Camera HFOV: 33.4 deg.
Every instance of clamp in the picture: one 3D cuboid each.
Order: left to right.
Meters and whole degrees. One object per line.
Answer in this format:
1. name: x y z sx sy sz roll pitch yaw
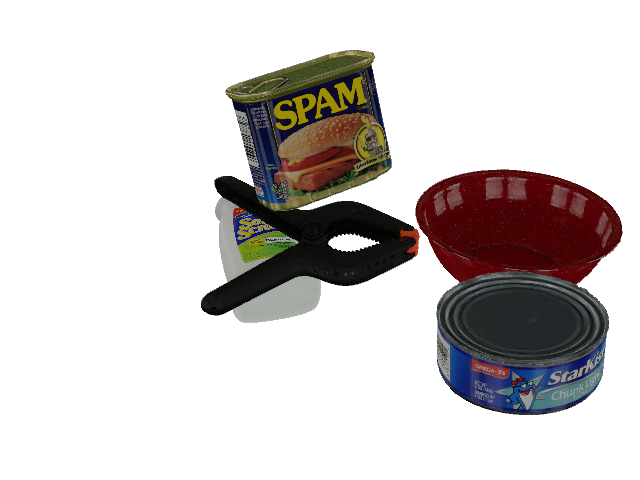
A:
1. clamp: -0.013 0.010 1.016 0.210 0.164 0.036 5 -38 6

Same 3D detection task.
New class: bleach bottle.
1. bleach bottle: -0.079 0.001 1.235 0.102 0.068 0.251 -7 29 -15

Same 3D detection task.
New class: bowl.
1. bowl: 0.154 0.003 0.853 0.162 0.055 0.162 1 31 -1

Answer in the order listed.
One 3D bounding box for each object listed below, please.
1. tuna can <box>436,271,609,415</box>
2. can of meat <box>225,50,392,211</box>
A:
1. tuna can: 0.102 0.051 0.545 0.086 0.034 0.086 -2 28 1
2. can of meat: -0.005 -0.076 0.735 0.102 0.084 0.058 -21 21 -20
